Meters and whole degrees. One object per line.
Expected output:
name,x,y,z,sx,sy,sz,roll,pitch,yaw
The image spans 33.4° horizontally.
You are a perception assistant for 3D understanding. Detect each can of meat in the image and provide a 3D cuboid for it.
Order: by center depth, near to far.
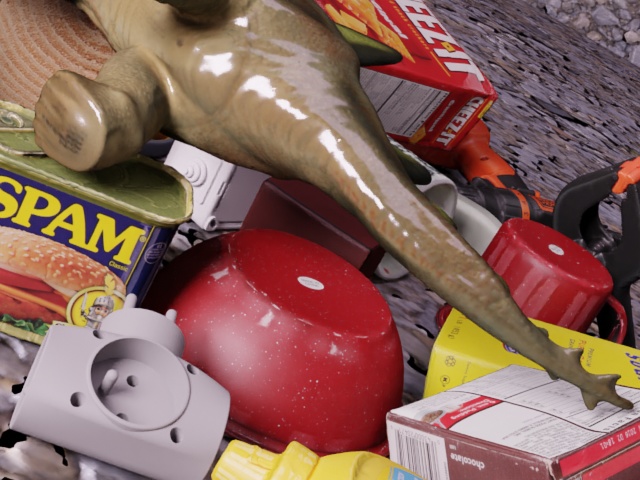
can of meat,-0.120,-0.002,0.478,0.102,0.084,0.057,22,23,-17

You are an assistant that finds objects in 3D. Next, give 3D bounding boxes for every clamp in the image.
clamp,0.180,0.007,0.736,0.120,0.171,0.039,28,44,26

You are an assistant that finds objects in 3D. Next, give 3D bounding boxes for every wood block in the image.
wood block,-0.145,-0.141,0.688,0.090,0.091,0.206,27,27,-13

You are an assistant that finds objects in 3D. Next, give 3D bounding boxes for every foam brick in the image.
foam brick,-0.004,0.001,0.651,0.078,0.053,0.051,34,23,11

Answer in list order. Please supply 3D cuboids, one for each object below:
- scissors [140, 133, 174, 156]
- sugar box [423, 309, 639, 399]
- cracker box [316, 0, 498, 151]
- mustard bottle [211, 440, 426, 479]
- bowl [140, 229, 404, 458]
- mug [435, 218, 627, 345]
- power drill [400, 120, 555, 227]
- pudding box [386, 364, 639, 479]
scissors,-0.188,-0.095,0.688,0.201,0.016,0.096,14,27,-33
sugar box,0.151,0.087,0.599,0.176,0.048,0.093,14,18,12
cracker box,0.020,-0.159,0.819,0.213,0.072,0.164,4,46,-49
mustard bottle,0.044,0.133,0.411,0.191,0.058,0.096,31,21,4
bowl,-0.016,0.042,0.545,0.162,0.055,0.162,24,23,-11
mug,0.145,0.045,0.693,0.117,0.082,0.093,25,22,-8
power drill,0.130,-0.052,0.922,0.184,0.057,0.188,12,29,-37
pudding box,0.098,0.092,0.491,0.089,0.039,0.114,-14,11,-33
